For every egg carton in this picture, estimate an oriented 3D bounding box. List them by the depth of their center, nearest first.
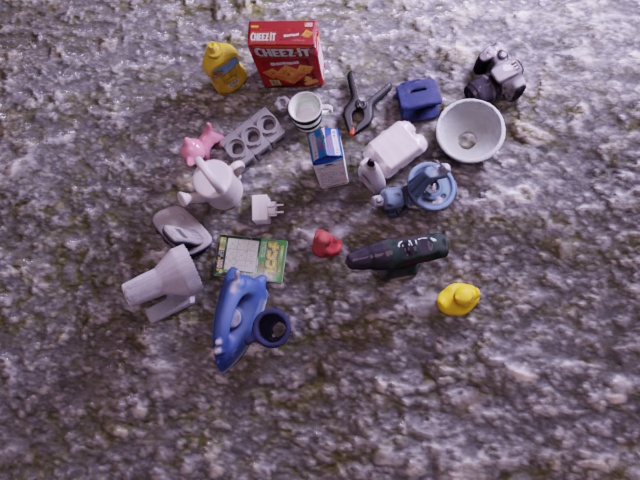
[{"bbox_3d":[0.187,-0.228,1.434,0.150,0.069,0.107,-38,78,-3],"label":"egg carton"}]

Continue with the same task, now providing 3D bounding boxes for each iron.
[{"bbox_3d":[-0.211,0.191,1.352,0.118,0.141,0.258,13,80,8],"label":"iron"}]

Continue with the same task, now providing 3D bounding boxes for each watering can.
[{"bbox_3d":[-0.263,-0.139,1.395,0.101,0.194,0.173,33,84,11],"label":"watering can"}]

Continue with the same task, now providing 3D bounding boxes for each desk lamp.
[{"bbox_3d":[-0.359,0.109,1.346,0.203,0.213,0.118,-28,77,0],"label":"desk lamp"}]

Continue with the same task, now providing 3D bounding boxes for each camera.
[{"bbox_3d":[0.425,-0.405,1.430,0.137,0.101,0.143,-29,78,-1],"label":"camera"}]

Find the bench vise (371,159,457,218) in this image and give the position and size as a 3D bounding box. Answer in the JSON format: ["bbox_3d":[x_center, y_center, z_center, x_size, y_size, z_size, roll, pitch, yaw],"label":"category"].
[{"bbox_3d":[0.229,-0.110,1.330,0.207,0.220,0.121,-32,77,-1],"label":"bench vise"}]

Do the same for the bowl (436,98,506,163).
[{"bbox_3d":[0.368,-0.260,1.420,0.167,0.075,0.167,-1,79,5],"label":"bowl"}]

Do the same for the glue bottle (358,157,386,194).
[{"bbox_3d":[0.122,-0.165,1.374,0.037,0.173,0.078,-43,78,-3],"label":"glue bottle"}]

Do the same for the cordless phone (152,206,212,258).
[{"bbox_3d":[-0.351,-0.029,1.386,0.147,0.185,0.094,42,86,12],"label":"cordless phone"}]

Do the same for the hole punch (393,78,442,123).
[{"bbox_3d":[0.245,-0.361,1.443,0.108,0.091,0.101,-11,78,3],"label":"hole punch"}]

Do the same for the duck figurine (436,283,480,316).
[{"bbox_3d":[0.326,0.136,1.340,0.104,0.086,0.077,-17,78,2],"label":"duck figurine"}]

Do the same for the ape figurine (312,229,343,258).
[{"bbox_3d":[0.013,0.005,1.393,0.076,0.092,0.078,-29,77,0],"label":"ape figurine"}]

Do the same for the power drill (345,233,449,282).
[{"bbox_3d":[0.174,0.042,1.311,0.229,0.208,0.075,-14,78,3],"label":"power drill"}]

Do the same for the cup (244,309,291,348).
[{"bbox_3d":[-0.119,0.219,1.362,0.118,0.095,0.091,-29,78,-1],"label":"cup"}]

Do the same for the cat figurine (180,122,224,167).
[{"bbox_3d":[-0.307,-0.242,1.459,0.067,0.118,0.128,31,83,11],"label":"cat figurine"}]
